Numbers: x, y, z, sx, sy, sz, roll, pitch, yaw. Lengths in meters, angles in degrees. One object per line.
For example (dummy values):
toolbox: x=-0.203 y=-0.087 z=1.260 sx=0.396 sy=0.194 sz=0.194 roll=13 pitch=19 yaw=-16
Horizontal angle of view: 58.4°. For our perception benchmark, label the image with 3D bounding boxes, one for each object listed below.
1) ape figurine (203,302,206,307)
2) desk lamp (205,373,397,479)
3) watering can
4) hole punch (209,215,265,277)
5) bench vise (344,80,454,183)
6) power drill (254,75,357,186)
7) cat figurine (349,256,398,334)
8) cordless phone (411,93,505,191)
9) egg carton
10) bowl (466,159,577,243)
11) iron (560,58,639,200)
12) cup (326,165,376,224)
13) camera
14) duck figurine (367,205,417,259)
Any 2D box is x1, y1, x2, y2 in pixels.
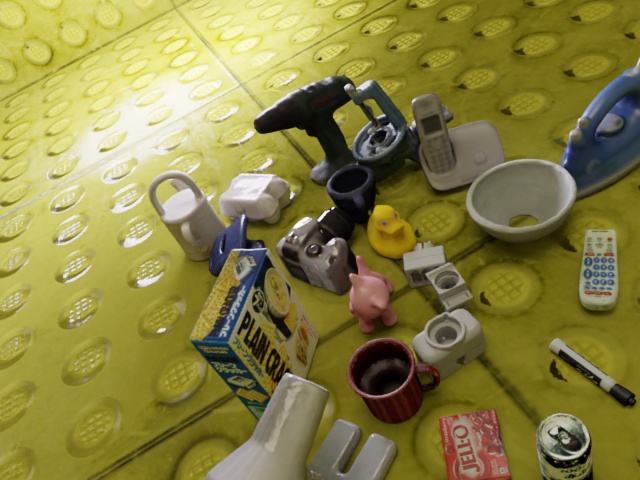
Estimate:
ape figurine: x=-0.166 y=0.131 z=0.968 sx=0.076 sy=0.092 sz=0.078 roll=4 pitch=49 yaw=30
desk lamp: x=-0.023 y=0.264 z=0.662 sx=0.117 sy=0.214 sz=0.203 roll=12 pitch=53 yaw=35
watering can: x=-0.270 y=-0.061 z=1.143 sx=0.101 sy=0.194 sz=0.172 roll=-38 pitch=42 yaw=-14
hole punch: x=-0.166 y=0.021 z=1.084 sx=0.101 sy=0.091 sz=0.108 roll=-17 pitch=42 yaw=11
bench vise: x=0.138 y=-0.227 z=1.090 sx=0.207 sy=0.220 sz=0.121 roll=-32 pitch=41 yaw=-7
power drill: x=-0.008 y=-0.219 z=1.164 sx=0.230 sy=0.209 sz=0.075 roll=-41 pitch=43 yaw=-17
cat figurine: x=0.075 y=0.079 z=0.879 sx=0.067 sy=0.118 sz=0.127 roll=-18 pitch=41 yaw=10
cordless phone: x=0.242 y=-0.187 z=1.021 sx=0.147 sy=0.185 sz=0.094 roll=-20 pitch=41 yaw=7
egg carton: x=-0.137 y=-0.086 z=1.197 sx=0.149 sy=0.070 sz=0.107 roll=5 pitch=49 yaw=31
bowl: x=0.324 y=-0.051 z=0.921 sx=0.167 sy=0.075 sz=0.167 roll=-14 pitch=42 yaw=13
iron: x=0.465 y=-0.184 z=0.937 sx=0.259 sy=0.142 sz=0.118 roll=-41 pitch=43 yaw=-16
cup: x=0.072 y=-0.070 z=1.054 sx=0.091 sy=0.095 sz=0.117 roll=-24 pitch=41 yaw=2
camera: x=0.009 y=0.004 z=1.005 sx=0.142 sy=0.101 sz=0.137 roll=19 pitch=58 yaw=39
duck figurine: x=0.116 y=-0.026 z=0.993 sx=0.077 sy=0.086 sz=0.104 roll=-35 pitch=41 yaw=-10
